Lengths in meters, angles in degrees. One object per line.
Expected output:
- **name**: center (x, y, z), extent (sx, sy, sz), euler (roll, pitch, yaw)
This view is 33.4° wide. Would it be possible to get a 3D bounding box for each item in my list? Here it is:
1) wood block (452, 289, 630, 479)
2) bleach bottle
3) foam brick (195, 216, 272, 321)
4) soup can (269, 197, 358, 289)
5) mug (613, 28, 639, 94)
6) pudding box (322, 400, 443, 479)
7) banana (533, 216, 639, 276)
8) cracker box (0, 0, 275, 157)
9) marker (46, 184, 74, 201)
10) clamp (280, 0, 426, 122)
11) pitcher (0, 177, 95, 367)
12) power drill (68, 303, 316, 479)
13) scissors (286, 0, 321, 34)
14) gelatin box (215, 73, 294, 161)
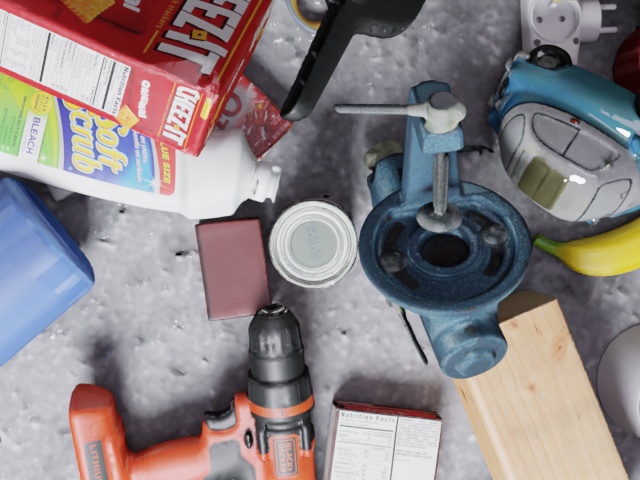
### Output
- **wood block**: center (0.175, 0.154, 0.856), extent (0.090, 0.091, 0.206), euler (-23, 94, -3)
- **bleach bottle**: center (-0.151, -0.081, 0.813), extent (0.250, 0.068, 0.102), euler (14, 95, -3)
- **foam brick**: center (-0.069, 0.021, 0.853), extent (0.051, 0.053, 0.078), euler (-8, 94, -4)
- **soup can**: center (-0.005, 0.001, 0.830), extent (0.068, 0.102, 0.068), euler (0, 93, -1)
- **mug**: center (0.284, -0.151, 0.858), extent (0.093, 0.081, 0.117), euler (-20, 93, -3)
- **pudding box**: center (0.048, 0.192, 0.874), extent (0.090, 0.039, 0.113), euler (8, 89, -4)
- **banana**: center (0.277, -0.024, 0.884), extent (0.198, 0.037, 0.069), euler (-32, 94, -3)
- **cracker box**: center (-0.154, -0.174, 0.789), extent (0.213, 0.072, 0.164), euler (23, 46, -4)
- **marker**: center (-0.234, -0.088, 0.855), extent (0.020, 0.020, 0.121), euler (-30, 94, -3)
- **clamp**: center (0.019, -0.182, 0.810), extent (0.209, 0.036, 0.164), euler (-17, 91, -37)
- **pitcher**: center (-0.302, 0.055, 0.805), extent (0.242, 0.145, 0.149), euler (-38, 125, -6)
- **power drill**: center (-0.097, 0.143, 0.835), extent (0.187, 0.057, 0.184), euler (-5, 109, -1)
- **scissors**: center (-0.031, -0.248, 0.866), extent (0.201, 0.016, 0.096), euler (39, 89, -4)
- **gelatin box**: center (-0.077, -0.086, 0.860), extent (0.073, 0.030, 0.089), euler (44, 88, -4)
